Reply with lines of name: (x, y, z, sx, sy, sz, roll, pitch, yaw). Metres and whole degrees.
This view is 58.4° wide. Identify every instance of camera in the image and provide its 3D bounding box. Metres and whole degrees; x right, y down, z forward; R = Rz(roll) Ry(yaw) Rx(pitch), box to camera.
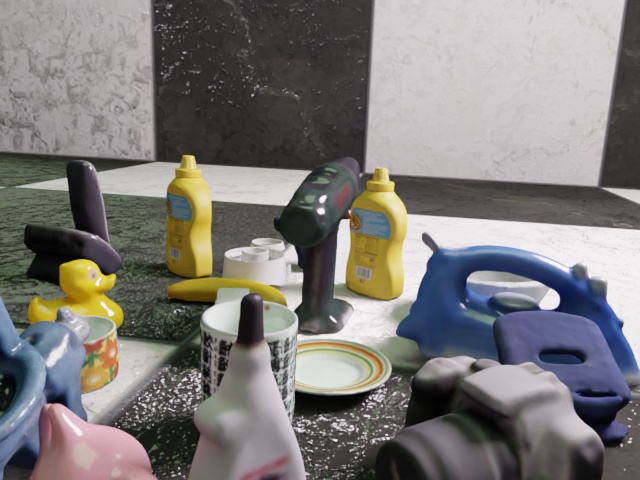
camera: (0.101, 0.138, 0.403, 0.137, 0.101, 0.142, -5, 15, -29)

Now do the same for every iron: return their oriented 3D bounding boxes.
iron: (0.220, 0.072, 0.626, 0.257, 0.141, 0.119, 6, 13, 18)

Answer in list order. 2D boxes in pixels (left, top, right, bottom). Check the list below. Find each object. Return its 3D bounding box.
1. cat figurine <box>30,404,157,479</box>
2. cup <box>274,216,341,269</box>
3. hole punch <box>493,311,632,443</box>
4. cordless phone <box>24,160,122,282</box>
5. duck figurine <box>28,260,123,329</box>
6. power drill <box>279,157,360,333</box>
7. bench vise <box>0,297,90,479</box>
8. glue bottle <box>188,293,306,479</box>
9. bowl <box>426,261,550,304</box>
cat figurine: (-0.136, 0.138, 0.322, 0.067, 0.118, 0.127, -8, 16, -37)
cup: (-0.025, 0.004, 0.988, 0.117, 0.095, 0.092, 5, 13, 12)
hole punch: (0.216, 0.121, 0.520, 0.108, 0.091, 0.101, 2, 13, -2)
cordless phone: (-0.384, -0.033, 0.880, 0.147, 0.185, 0.094, 7, 14, 21)
duck figurine: (-0.291, 0.066, 0.684, 0.105, 0.086, 0.077, -2, 14, -20)
power drill: (0.007, 0.003, 0.741, 0.075, 0.208, 0.230, 6, 13, 14)
bench vise: (-0.232, 0.071, 0.370, 0.121, 0.220, 0.207, 0, 13, -8)
glue bottle: (-0.041, 0.113, 0.323, 0.037, 0.173, 0.078, 14, 17, 42)
bowl: (0.226, 0.071, 0.781, 0.167, 0.075, 0.167, 2, 13, 0)
